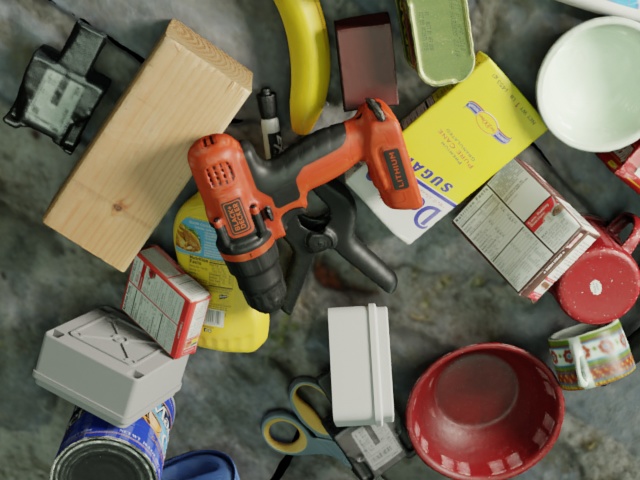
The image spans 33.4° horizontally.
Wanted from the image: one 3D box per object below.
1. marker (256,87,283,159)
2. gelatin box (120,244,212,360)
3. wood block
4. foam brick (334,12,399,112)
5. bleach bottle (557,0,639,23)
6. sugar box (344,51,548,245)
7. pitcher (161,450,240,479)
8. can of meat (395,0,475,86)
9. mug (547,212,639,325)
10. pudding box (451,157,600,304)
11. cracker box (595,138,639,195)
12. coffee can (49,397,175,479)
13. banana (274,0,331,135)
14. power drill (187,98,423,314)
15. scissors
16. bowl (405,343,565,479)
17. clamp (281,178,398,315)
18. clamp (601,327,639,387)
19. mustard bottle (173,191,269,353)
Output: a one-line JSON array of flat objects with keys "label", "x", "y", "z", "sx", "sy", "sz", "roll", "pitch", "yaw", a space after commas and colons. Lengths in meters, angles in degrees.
[{"label": "marker", "x": -0.044, "y": -0.085, "z": 1.016, "sx": 0.020, "sy": 0.020, "sz": 0.121, "roll": -7, "pitch": 111, "yaw": 1}, {"label": "gelatin box", "x": -0.148, "y": 0.059, "z": 1.024, "sx": 0.089, "sy": 0.030, "sz": 0.073, "roll": 39, "pitch": 127, "yaw": 29}, {"label": "wood block", "x": -0.156, "y": -0.087, "z": 0.975, "sx": 0.090, "sy": 0.090, "sz": 0.206, "roll": 34, "pitch": 106, "yaw": -14}, {"label": "foam brick", "x": 0.042, "y": -0.162, "z": 0.971, "sx": 0.051, "sy": 0.053, "sz": 0.078, "roll": -6, "pitch": 111, "yaw": 3}, {"label": "bleach bottle", "x": 0.254, "y": -0.252, "z": 0.940, "sx": 0.250, "sy": 0.068, "sz": 0.103, "roll": 15, "pitch": 110, "yaw": -9}, {"label": "sugar box", "x": 0.117, "y": -0.085, "z": 1.007, "sx": 0.176, "sy": 0.048, "sz": 0.093, "roll": -42, "pitch": 106, "yaw": 12}, {"label": "pitcher", "x": -0.115, "y": 0.354, "z": 1.132, "sx": 0.145, "sy": 0.149, "sz": 0.243, "roll": -26, "pitch": 113, "yaw": -8}, {"label": "can of meat", "x": 0.102, "y": -0.192, "z": 0.945, "sx": 0.057, "sy": 0.084, "sz": 0.102, "roll": -11, "pitch": 111, "yaw": 2}, {"label": "mug", "x": 0.268, "y": 0.022, "z": 1.031, "sx": 0.093, "sy": 0.081, "sz": 0.117, "roll": 40, "pitch": 105, "yaw": -15}, {"label": "pudding box", "x": 0.191, "y": -0.011, "z": 1.005, "sx": 0.090, "sy": 0.114, "sz": 0.039, "roll": -49, "pitch": 142, "yaw": 16}, {"label": "cracker box", "x": 0.395, "y": -0.103, "z": 0.993, "sx": 0.164, "sy": 0.072, "sz": 0.214, "roll": 36, "pitch": 107, "yaw": -14}, {"label": "coffee can", "x": -0.201, "y": 0.200, "z": 1.054, "sx": 0.103, "sy": 0.140, "sz": 0.103, "roll": 0, "pitch": 112, "yaw": -1}, {"label": "banana", "x": -0.028, "y": -0.193, "z": 0.969, "sx": 0.070, "sy": 0.037, "sz": 0.198, "roll": -15, "pitch": 110, "yaw": 24}, {"label": "power drill", "x": -0.007, "y": -0.033, "z": 0.952, "sx": 0.187, "sy": 0.057, "sz": 0.184, "roll": -21, "pitch": 123, "yaw": -4}, {"label": "scissors", "x": 0.011, "y": 0.235, "z": 1.139, "sx": 0.096, "sy": 0.016, "sz": 0.201, "roll": -28, "pitch": 108, "yaw": 5}, {"label": "bowl", "x": 0.165, "y": 0.168, "z": 1.097, "sx": 0.162, "sy": 0.055, "sz": 0.162, "roll": 0, "pitch": 111, "yaw": -1}, {"label": "clamp", "x": -0.007, "y": 0.001, "z": 1.030, "sx": 0.120, "sy": 0.039, "sz": 0.171, "roll": -23, "pitch": 119, "yaw": 6}, {"label": "clamp", "x": 0.370, "y": 0.077, "z": 1.041, "sx": 0.164, "sy": 0.036, "sz": 0.210, "roll": 6, "pitch": 130, "yaw": 3}, {"label": "mustard bottle", "x": -0.094, "y": 0.009, "z": 1.026, "sx": 0.096, "sy": 0.058, "sz": 0.192, "roll": 11, "pitch": 111, "yaw": 20}]
